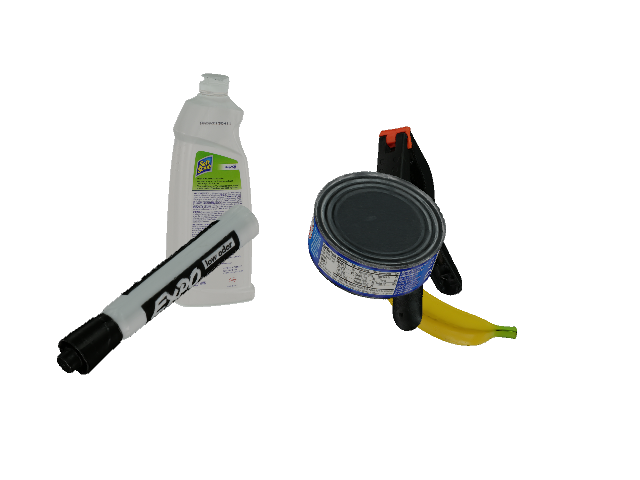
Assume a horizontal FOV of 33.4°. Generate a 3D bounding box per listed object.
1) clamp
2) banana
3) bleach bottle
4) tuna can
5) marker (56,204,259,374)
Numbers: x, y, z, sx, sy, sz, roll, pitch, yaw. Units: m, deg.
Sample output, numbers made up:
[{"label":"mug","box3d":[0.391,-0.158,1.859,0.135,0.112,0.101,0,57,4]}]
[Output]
[{"label":"clamp","box3d":[0.077,-0.009,0.921,0.039,0.171,0.120,-12,17,25]},{"label":"banana","box3d":[0.114,0.069,1.123,0.069,0.037,0.198,4,18,-38]},{"label":"bleach bottle","box3d":[-0.116,-0.056,1.172,0.102,0.251,0.068,-5,19,-31]},{"label":"tuna can","box3d":[0.036,-0.003,0.689,0.086,0.086,0.034,0,-44,-13]},{"label":"marker","box3d":[-0.073,0.021,0.492,0.020,0.020,0.120,0,32,46]}]
